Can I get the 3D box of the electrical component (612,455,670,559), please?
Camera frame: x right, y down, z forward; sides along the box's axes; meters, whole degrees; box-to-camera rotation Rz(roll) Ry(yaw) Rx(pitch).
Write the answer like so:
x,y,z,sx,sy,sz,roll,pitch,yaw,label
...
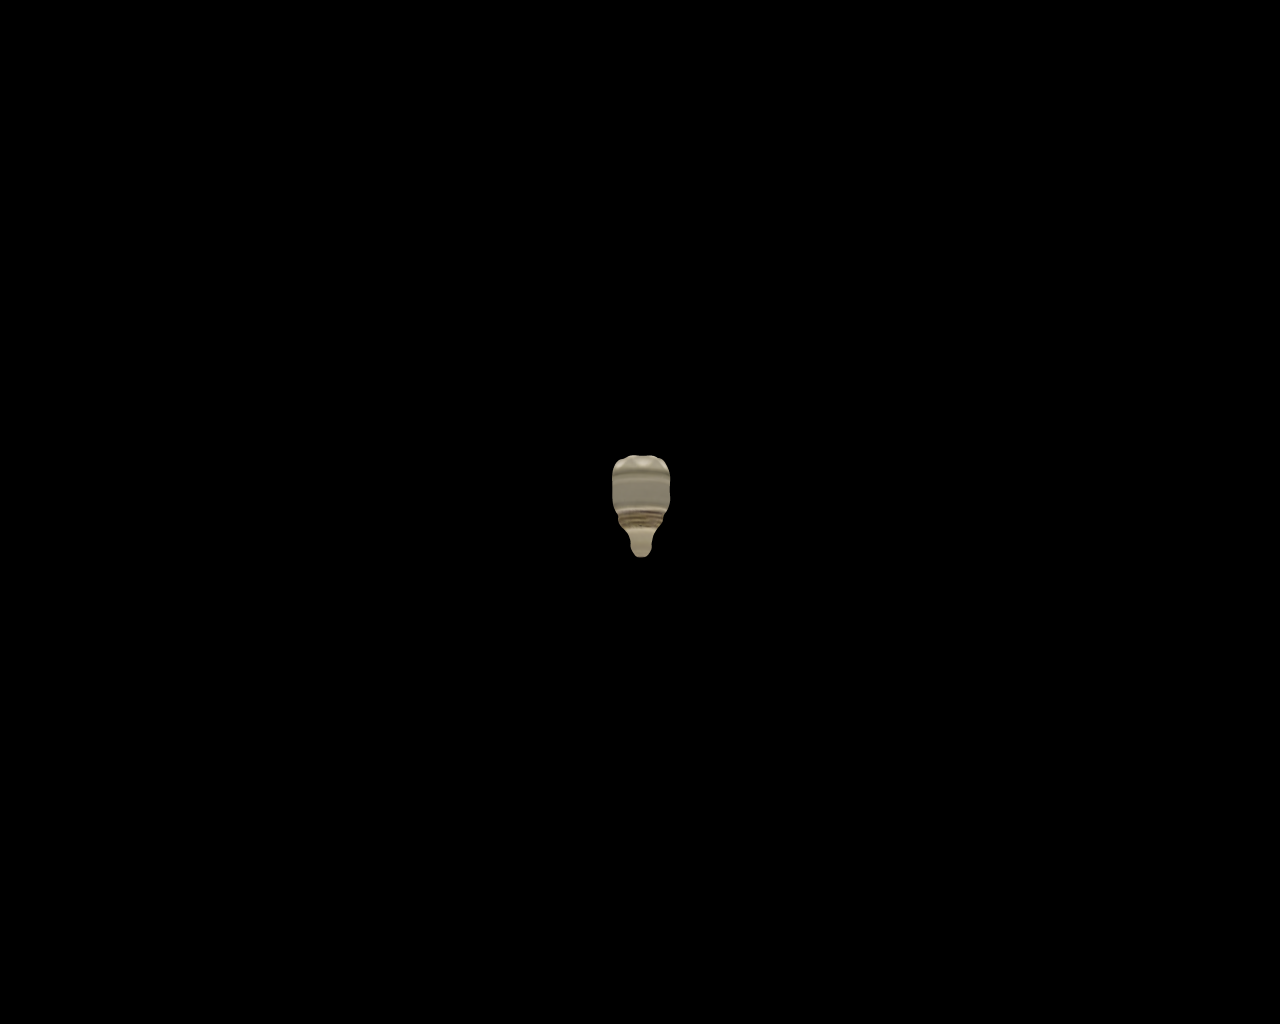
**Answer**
x,y,z,sx,sy,sz,roll,pitch,yaw,label
0.001,-0.003,0.650,0.035,0.061,0.035,0,-7,0,electrical component
